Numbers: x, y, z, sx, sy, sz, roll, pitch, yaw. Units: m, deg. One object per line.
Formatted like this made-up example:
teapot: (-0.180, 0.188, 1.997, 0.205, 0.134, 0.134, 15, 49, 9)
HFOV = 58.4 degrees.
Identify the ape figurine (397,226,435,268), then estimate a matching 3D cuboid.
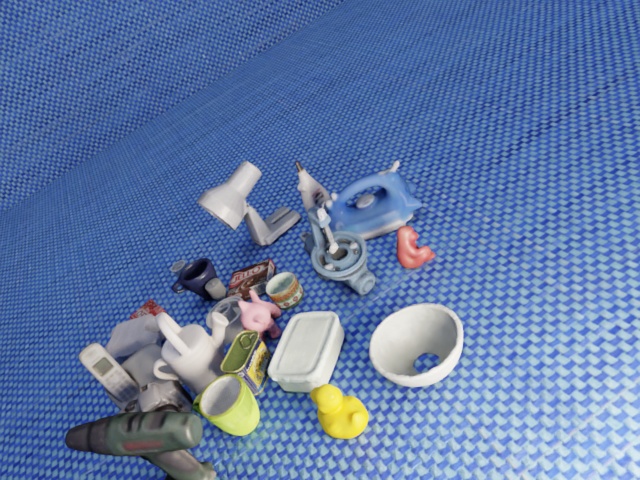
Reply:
ape figurine: (0.190, 0.009, 1.202, 0.076, 0.092, 0.077, -27, 33, 4)

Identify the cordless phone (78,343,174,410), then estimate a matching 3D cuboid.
cordless phone: (-0.406, 0.266, 1.217, 0.148, 0.185, 0.093, -44, 36, -22)

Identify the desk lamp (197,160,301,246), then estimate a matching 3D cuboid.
desk lamp: (-0.190, -0.088, 1.506, 0.203, 0.214, 0.117, -41, 35, -17)

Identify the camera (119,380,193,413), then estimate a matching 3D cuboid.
camera: (-0.321, 0.354, 1.112, 0.143, 0.101, 0.136, -34, 33, -7)

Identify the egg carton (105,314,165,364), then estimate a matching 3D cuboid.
egg carton: (-0.444, 0.242, 1.385, 0.150, 0.070, 0.107, -19, 34, 15)

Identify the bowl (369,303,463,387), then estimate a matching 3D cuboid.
bowl: (0.173, 0.192, 0.984, 0.167, 0.075, 0.167, -20, 34, 14)

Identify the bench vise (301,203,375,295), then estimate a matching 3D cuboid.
bench vise: (0.005, 0.012, 1.218, 0.206, 0.220, 0.122, 6, 47, 42)

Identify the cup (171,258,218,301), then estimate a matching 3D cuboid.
cup: (-0.300, 0.114, 1.425, 0.118, 0.095, 0.091, -35, 33, -9)

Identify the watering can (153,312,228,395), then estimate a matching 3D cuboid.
watering can: (-0.267, 0.215, 1.173, 0.100, 0.194, 0.173, 15, 53, 47)

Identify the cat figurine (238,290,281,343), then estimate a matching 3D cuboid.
cat figurine: (-0.134, 0.158, 1.220, 0.067, 0.118, 0.127, -24, 33, 8)

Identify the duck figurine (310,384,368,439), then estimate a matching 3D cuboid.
duck figurine: (0.026, 0.280, 0.964, 0.104, 0.086, 0.078, 12, 51, 45)

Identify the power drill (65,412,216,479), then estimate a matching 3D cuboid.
power drill: (-0.282, 0.365, 0.969, 0.229, 0.209, 0.075, -18, 35, 16)

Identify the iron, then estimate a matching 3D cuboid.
iron: (0.101, -0.087, 1.352, 0.258, 0.142, 0.118, -22, 34, 11)

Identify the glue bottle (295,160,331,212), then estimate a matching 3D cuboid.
glue bottle: (-0.026, -0.133, 1.480, 0.037, 0.173, 0.078, 9, 48, 43)
